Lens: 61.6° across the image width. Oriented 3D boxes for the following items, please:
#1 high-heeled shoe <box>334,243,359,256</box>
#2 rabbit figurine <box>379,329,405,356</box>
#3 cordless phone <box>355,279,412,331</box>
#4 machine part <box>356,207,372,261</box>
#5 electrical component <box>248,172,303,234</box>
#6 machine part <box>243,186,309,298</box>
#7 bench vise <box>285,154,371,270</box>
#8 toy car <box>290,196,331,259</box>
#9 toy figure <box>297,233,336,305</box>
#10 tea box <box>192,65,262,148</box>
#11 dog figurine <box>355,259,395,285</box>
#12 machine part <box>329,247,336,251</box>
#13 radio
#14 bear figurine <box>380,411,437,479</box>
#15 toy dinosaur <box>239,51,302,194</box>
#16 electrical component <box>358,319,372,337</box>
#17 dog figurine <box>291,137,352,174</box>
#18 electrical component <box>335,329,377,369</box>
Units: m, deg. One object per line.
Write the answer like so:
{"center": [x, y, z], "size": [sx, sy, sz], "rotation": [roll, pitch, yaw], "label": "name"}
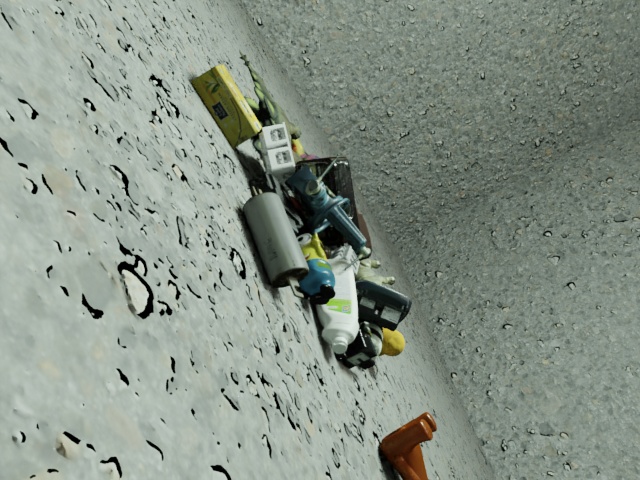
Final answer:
{"center": [0.041, -0.064, 1.467], "size": [0.145, 0.086, 0.248], "rotation": [41, -24, 51], "label": "high-heeled shoe"}
{"center": [0.150, 0.237, 1.385], "size": [0.173, 0.122, 0.162], "rotation": [45, -24, 38], "label": "rabbit figurine"}
{"center": [0.130, 0.144, 1.305], "size": [0.146, 0.088, 0.184], "rotation": [23, 2, -7], "label": "cordless phone"}
{"center": [0.092, -0.015, 1.605], "size": [0.179, 0.056, 0.179], "rotation": [162, -90, -73], "label": "machine part"}
{"center": [-0.093, -0.069, 1.183], "size": [0.114, 0.058, 0.134], "rotation": [39, 24, -59], "label": "electrical component"}
{"center": [-0.084, -0.001, 1.000], "size": [0.079, 0.079, 0.243], "rotation": [40, 25, -63], "label": "machine part"}
{"center": [0.029, -0.058, 1.218], "size": [0.241, 0.129, 0.223], "rotation": [48, -17, 9], "label": "bench vise"}
{"center": [-0.040, -0.023, 1.323], "size": [0.202, 0.053, 0.089], "rotation": [61, 15, 21], "label": "toy car"}
{"center": [-0.015, 0.064, 1.155], "size": [0.089, 0.082, 0.180], "rotation": [67, -1, -47], "label": "toy figure"}
{"center": [-0.206, -0.302, 1.208], "size": [0.169, 0.068, 0.098], "rotation": [58, 11, -15], "label": "tea box"}
{"center": [0.118, 0.130, 1.594], "size": [0.172, 0.121, 0.190], "rotation": [30, 20, 20], "label": "dog figurine"}
{"center": [-0.003, -0.005, 1.493], "size": [0.138, 0.039, 0.084], "rotation": [54, 5, -27], "label": "machine part"}
{"center": [0.021, -0.097, 1.375], "size": [0.073, 0.131, 0.229], "rotation": [-17, 100, -45], "label": "radio"}
{"center": [0.207, 0.463, 1.061], "size": [0.196, 0.132, 0.120], "rotation": [59, 12, 19], "label": "bear figurine"}
{"center": [-0.132, -0.318, 1.495], "size": [0.471, 0.105, 0.198], "rotation": [67, 12, 24], "label": "toy dinosaur"}
{"center": [0.068, 0.197, 1.206], "size": [0.102, 0.045, 0.078], "rotation": [13, 35, -36], "label": "electrical component"}
{"center": [-0.028, -0.224, 1.590], "size": [0.219, 0.108, 0.191], "rotation": [46, -26, 3], "label": "dog figurine"}
{"center": [0.083, 0.242, 1.169], "size": [0.119, 0.075, 0.048], "rotation": [40, 25, -53], "label": "electrical component"}
